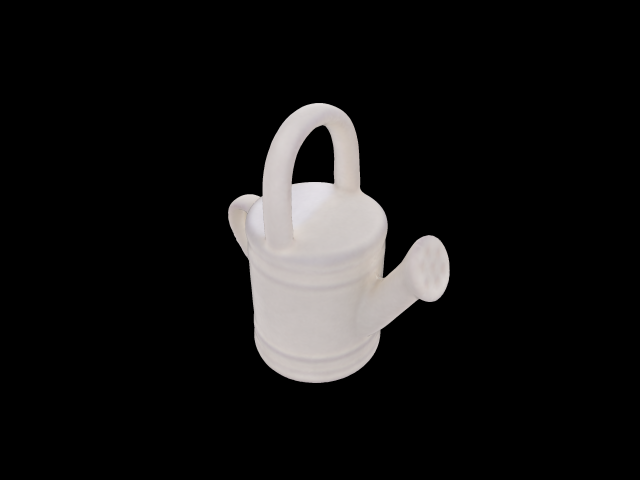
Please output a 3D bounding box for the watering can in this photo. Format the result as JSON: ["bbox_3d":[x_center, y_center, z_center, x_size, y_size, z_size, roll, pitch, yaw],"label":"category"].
[{"bbox_3d":[0.005,0.000,0.402,0.172,0.194,0.101,9,37,12],"label":"watering can"}]
